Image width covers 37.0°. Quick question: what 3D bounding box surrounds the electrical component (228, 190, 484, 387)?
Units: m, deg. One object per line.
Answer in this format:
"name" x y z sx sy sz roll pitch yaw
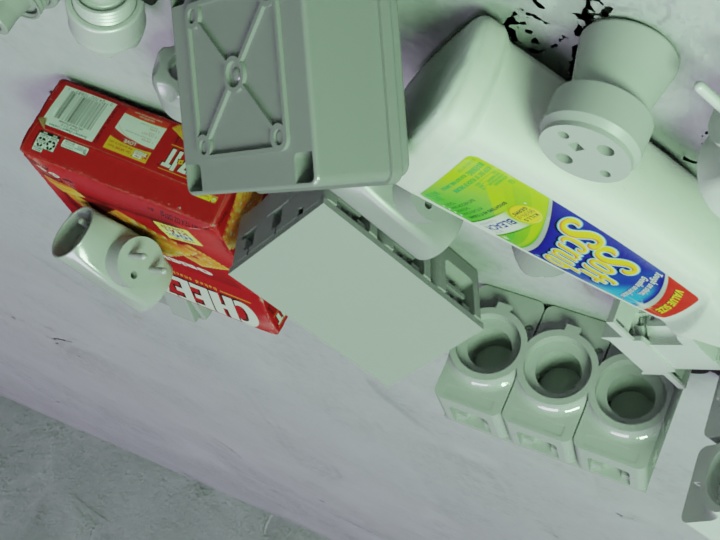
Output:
"electrical component" 0.000 0.000 0.722 0.089 0.061 0.150 -35 123 30

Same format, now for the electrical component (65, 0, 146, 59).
"electrical component" -0.140 -0.148 0.589 0.043 0.043 0.062 26 159 1

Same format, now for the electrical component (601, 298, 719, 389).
"electrical component" 0.187 0.034 0.639 0.081 0.042 0.064 38 156 -31

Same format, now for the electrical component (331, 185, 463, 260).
"electrical component" 0.032 -0.045 0.629 0.077 0.044 0.079 37 158 -28

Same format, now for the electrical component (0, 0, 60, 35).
"electrical component" -0.185 -0.158 0.590 0.043 0.062 0.043 23 160 9

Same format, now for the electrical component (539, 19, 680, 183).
"electrical component" 0.105 -0.071 0.455 0.045 0.055 0.045 23 160 9

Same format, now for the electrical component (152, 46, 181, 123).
"electrical component" -0.099 -0.106 0.643 0.043 0.043 0.062 23 162 9

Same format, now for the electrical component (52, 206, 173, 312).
"electrical component" -0.165 -0.006 0.759 0.079 0.043 0.077 5 152 48

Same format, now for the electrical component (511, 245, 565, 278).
"electrical component" 0.107 -0.015 0.618 0.040 0.040 0.078 25 161 4

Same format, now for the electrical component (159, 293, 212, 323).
"electrical component" -0.163 0.005 0.980 0.062 0.061 0.096 20 160 17

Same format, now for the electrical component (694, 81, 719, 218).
"electrical component" 0.169 -0.054 0.434 0.079 0.043 0.077 34 159 -22

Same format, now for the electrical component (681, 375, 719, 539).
"electrical component" 0.259 0.088 0.554 0.060 0.105 0.186 34 151 -16

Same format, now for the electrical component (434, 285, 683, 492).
"electrical component" 0.138 0.078 0.740 0.150 0.089 0.061 18 159 23

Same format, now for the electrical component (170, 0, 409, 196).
"electrical component" -0.035 -0.090 0.495 0.056 0.108 0.109 -9 -174 -39
